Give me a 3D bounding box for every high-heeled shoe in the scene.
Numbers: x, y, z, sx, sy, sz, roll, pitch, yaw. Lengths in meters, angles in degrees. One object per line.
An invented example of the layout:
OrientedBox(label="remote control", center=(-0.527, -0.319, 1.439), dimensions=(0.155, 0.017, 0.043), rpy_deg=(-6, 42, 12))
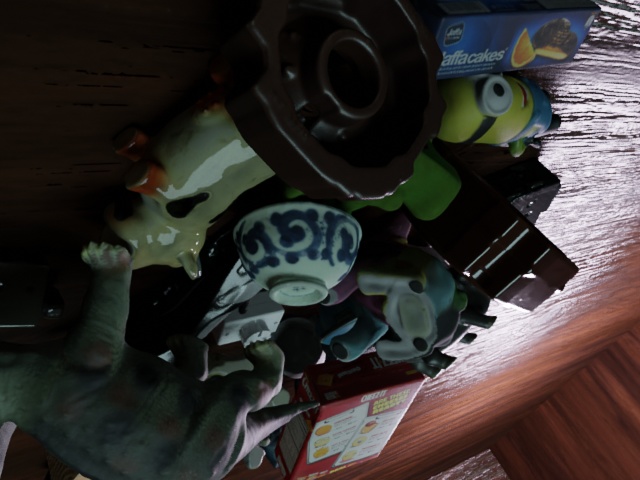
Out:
OrientedBox(label="high-heeled shoe", center=(-0.157, 0.062, 0.554), dimensions=(0.249, 0.086, 0.145), rpy_deg=(-19, 142, -28))

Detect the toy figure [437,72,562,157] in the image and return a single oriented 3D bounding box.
OrientedBox(label="toy figure", center=(0.190, -0.137, 0.580), dimensions=(0.180, 0.082, 0.089), rpy_deg=(-1, 132, -44))

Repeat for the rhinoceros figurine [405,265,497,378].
OrientedBox(label="rhinoceros figurine", center=(0.169, 0.093, 0.716), dimensions=(0.190, 0.112, 0.073), rpy_deg=(-45, 164, -23))

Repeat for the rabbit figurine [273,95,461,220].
OrientedBox(label="rabbit figurine", center=(0.024, -0.049, 0.522), dimensions=(0.159, 0.121, 0.170), rpy_deg=(16, 129, -43))

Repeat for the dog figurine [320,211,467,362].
OrientedBox(label="dog figurine", center=(0.096, 0.037, 0.631), dimensions=(0.192, 0.108, 0.219), rpy_deg=(-12, -161, 36))

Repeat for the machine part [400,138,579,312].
OrientedBox(label="machine part", center=(0.184, -0.016, 0.621), dimensions=(0.087, 0.201, 0.201), rpy_deg=(-47, 145, 16))

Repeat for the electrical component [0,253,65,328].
OrientedBox(label="electrical component", center=(-0.277, 0.046, 0.465), dimensions=(0.102, 0.045, 0.078), rpy_deg=(-1, 108, -43))

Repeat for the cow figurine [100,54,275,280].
OrientedBox(label="cow figurine", center=(-0.106, -0.045, 0.453), dimensions=(0.195, 0.086, 0.127), rpy_deg=(-38, 141, 7))

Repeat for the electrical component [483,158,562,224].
OrientedBox(label="electrical component", center=(0.287, -0.055, 0.793), dimensions=(0.134, 0.058, 0.114), rpy_deg=(-20, 147, -19))

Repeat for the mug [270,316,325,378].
OrientedBox(label="mug", center=(-0.039, 0.174, 0.800), dimensions=(0.109, 0.081, 0.107), rpy_deg=(-30, 155, -5))

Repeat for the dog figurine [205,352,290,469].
OrientedBox(label="dog figurine", center=(-0.160, 0.193, 0.675), dimensions=(0.121, 0.191, 0.172), rpy_deg=(-54, 127, -33))

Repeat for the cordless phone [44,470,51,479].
OrientedBox(label="cordless phone", center=(-0.295, 0.384, 0.763), dimensions=(0.089, 0.184, 0.146), rpy_deg=(-41, 146, 5))

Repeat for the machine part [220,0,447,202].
OrientedBox(label="machine part", center=(0.014, -0.116, 0.390), dimensions=(0.179, 0.179, 0.056), rpy_deg=(-5, -179, -36))

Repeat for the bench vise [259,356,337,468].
OrientedBox(label="bench vise", center=(-0.012, 0.258, 0.896), dimensions=(0.223, 0.129, 0.240), rpy_deg=(10, 117, -40))

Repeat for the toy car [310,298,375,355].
OrientedBox(label="toy car", center=(0.052, 0.103, 0.757), dimensions=(0.109, 0.103, 0.161), rpy_deg=(-31, 152, 13))

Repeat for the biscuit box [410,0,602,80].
OrientedBox(label="biscuit box", center=(0.163, -0.196, 0.497), dimensions=(0.203, 0.059, 0.062), rpy_deg=(-14, 143, -26))

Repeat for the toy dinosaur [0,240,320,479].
OrientedBox(label="toy dinosaur", center=(-0.143, 0.142, 0.441), dimensions=(0.404, 0.192, 0.131), rpy_deg=(35, 141, -29))
